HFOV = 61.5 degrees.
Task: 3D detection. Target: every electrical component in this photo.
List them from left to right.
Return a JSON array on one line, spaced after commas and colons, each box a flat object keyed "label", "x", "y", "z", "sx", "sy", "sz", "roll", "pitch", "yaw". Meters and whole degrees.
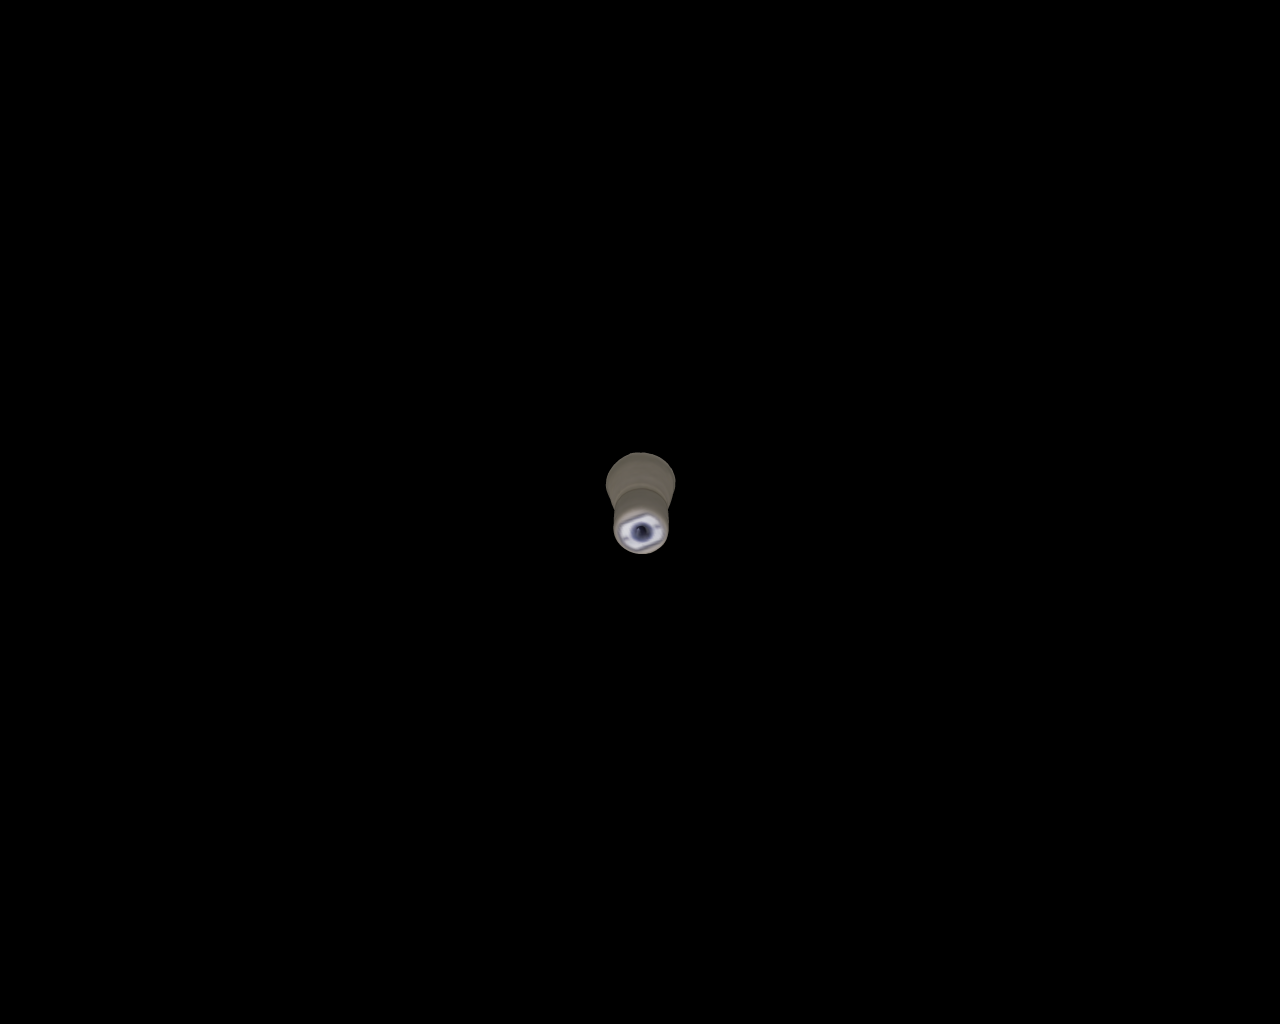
[{"label": "electrical component", "x": 0.001, "y": -0.003, "z": 0.650, "sx": 0.044, "sy": 0.044, "sz": 0.065, "roll": 0, "pitch": 30, "yaw": 0}]
